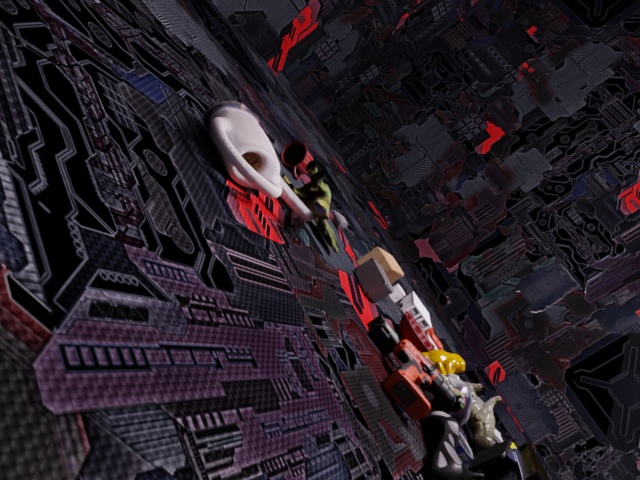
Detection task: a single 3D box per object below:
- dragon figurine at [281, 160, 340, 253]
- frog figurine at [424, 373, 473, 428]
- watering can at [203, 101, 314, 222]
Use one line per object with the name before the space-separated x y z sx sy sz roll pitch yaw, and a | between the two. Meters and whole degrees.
dragon figurine | 0.004 -0.070 1.388 0.238 0.122 0.418 58 4 -31
frog figurine | 0.318 0.406 1.285 0.157 0.122 0.140 52 40 -64
watering can | -0.135 -0.168 1.114 0.343 0.103 0.229 38 20 -55
